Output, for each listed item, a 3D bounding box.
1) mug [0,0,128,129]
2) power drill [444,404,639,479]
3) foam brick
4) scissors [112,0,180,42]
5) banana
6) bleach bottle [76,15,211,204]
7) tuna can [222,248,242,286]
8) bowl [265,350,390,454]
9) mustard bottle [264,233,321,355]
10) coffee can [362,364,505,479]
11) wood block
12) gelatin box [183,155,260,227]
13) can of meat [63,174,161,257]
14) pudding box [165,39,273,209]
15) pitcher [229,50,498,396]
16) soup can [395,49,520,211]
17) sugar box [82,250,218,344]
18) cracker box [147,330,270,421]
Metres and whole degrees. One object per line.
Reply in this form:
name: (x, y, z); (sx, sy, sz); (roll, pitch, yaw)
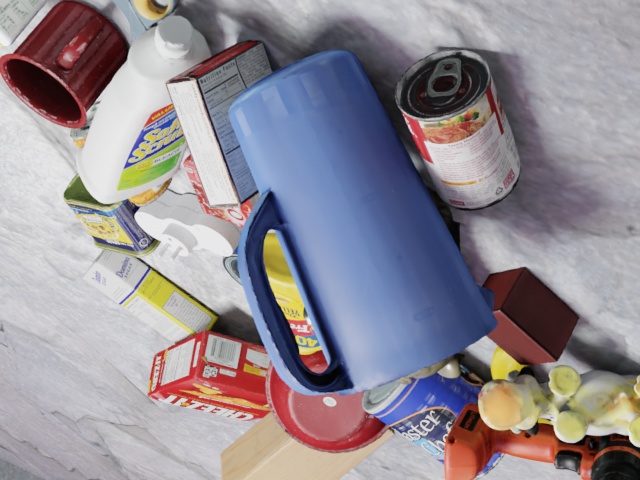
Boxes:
mug: (-0.224, -0.165, 0.958); (0.093, 0.081, 0.117); (37, 154, -12)
power drill: (0.217, 0.210, 1.014); (0.188, 0.184, 0.057); (4, 103, 19)
foam brick: (0.182, 0.070, 0.963); (0.078, 0.051, 0.053); (41, 154, -17)
scissors: (-0.169, -0.194, 0.923); (0.096, 0.016, 0.202); (36, 154, -5)
banana: (0.215, 0.153, 1.091); (0.070, 0.037, 0.197); (13, 149, 34)
bleach bottle: (-0.154, -0.118, 0.945); (0.068, 0.102, 0.251); (61, 156, 10)
tuna can: (-0.065, 0.029, 1.185); (0.086, 0.033, 0.086); (25, 154, 13)
bowl: (0.012, 0.178, 1.221); (0.162, 0.162, 0.055); (32, -167, 0)
mustard bottle: (-0.023, 0.069, 1.121); (0.096, 0.058, 0.191); (17, 151, 17)
coffee can: (0.131, 0.181, 1.157); (0.140, 0.102, 0.103); (36, 154, -10)
wood block: (-0.018, 0.253, 1.327); (0.090, 0.206, 0.090); (43, -166, -23)
gelatin box: (-0.092, -0.050, 1.076); (0.073, 0.030, 0.089); (21, 153, 22)
can of meat: (-0.240, -0.032, 1.242); (0.102, 0.057, 0.084); (11, 146, 36)
pudding box: (-0.068, -0.094, 0.862); (0.039, 0.089, 0.113); (-2, 116, 40)
pitcher: (0.017, -0.010, 0.801); (0.145, 0.149, 0.243); (-25, 89, 21)
soup can: (0.102, -0.078, 0.770); (0.069, 0.068, 0.102); (13, 149, 34)
sugar box: (-0.230, 0.077, 1.440); (0.176, 0.048, 0.093); (40, 153, -9)
cracker box: (-0.122, 0.189, 1.435); (0.164, 0.072, 0.214); (18, 159, -21)
